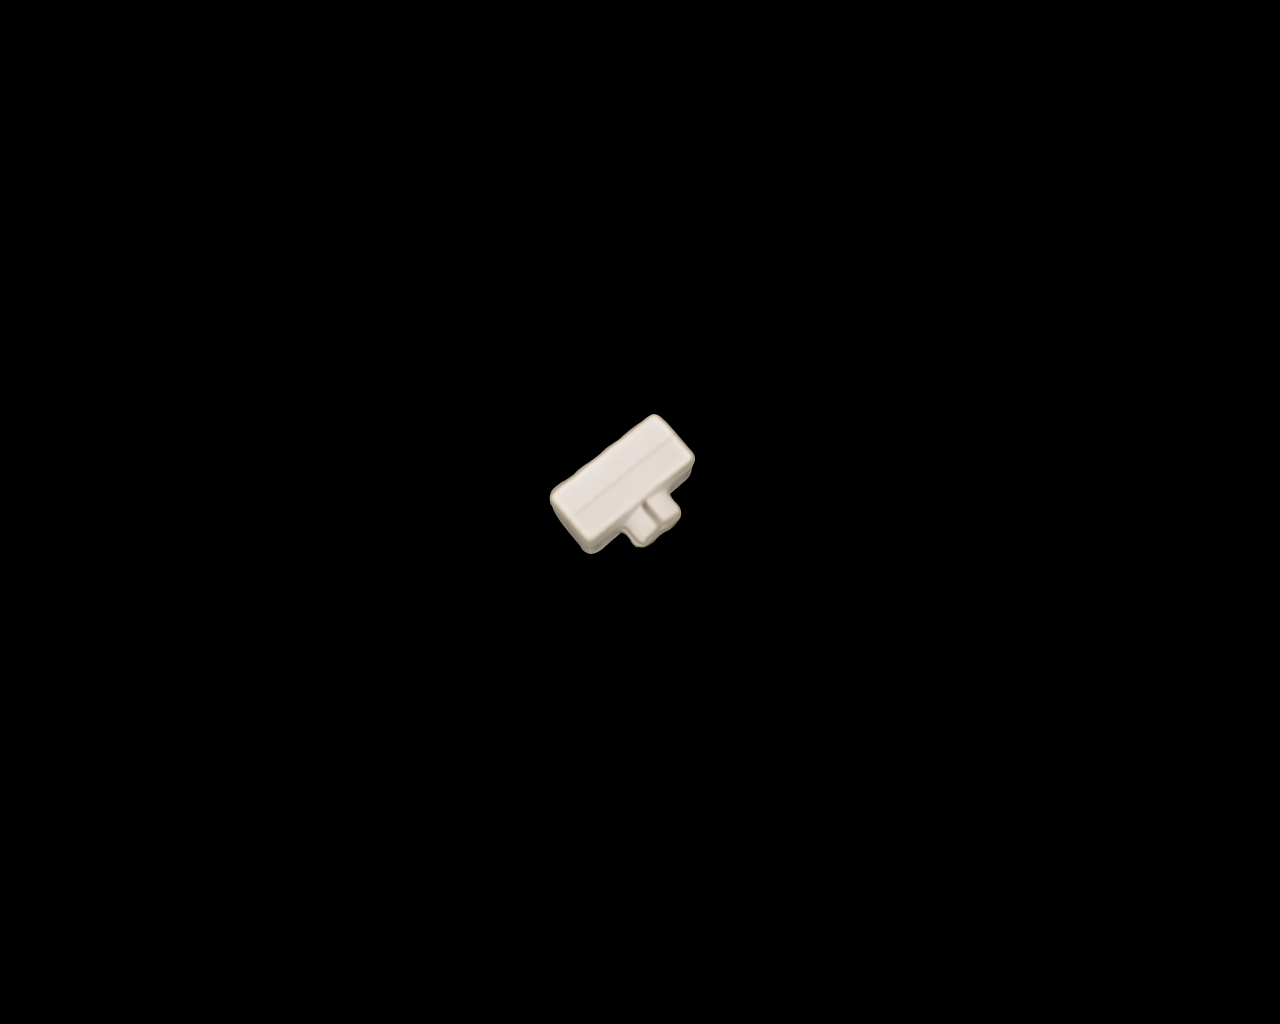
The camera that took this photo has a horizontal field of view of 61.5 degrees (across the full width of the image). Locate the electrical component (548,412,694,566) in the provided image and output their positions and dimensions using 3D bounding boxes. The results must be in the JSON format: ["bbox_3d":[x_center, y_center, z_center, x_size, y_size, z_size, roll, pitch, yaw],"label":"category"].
[{"bbox_3d":[0.001,-0.003,0.650,0.083,0.076,0.047,-38,-9,-7],"label":"electrical component"}]
